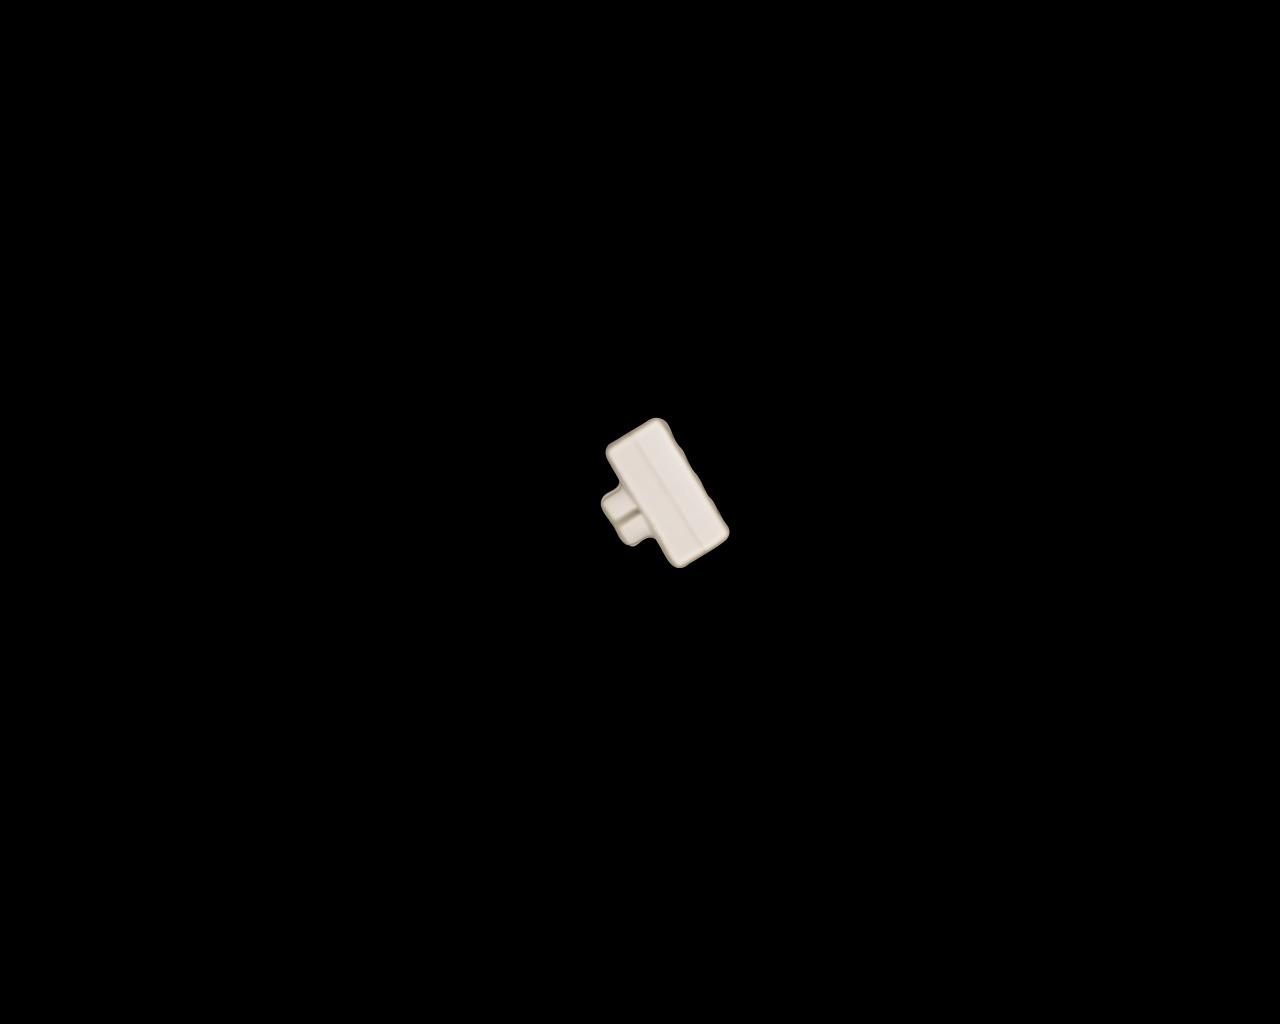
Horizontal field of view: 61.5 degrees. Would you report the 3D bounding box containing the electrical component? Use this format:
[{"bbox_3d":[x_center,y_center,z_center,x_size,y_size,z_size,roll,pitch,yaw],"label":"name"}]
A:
[{"bbox_3d":[0.001,-0.003,0.650,0.076,0.083,0.047,-32,4,2],"label":"electrical component"}]
